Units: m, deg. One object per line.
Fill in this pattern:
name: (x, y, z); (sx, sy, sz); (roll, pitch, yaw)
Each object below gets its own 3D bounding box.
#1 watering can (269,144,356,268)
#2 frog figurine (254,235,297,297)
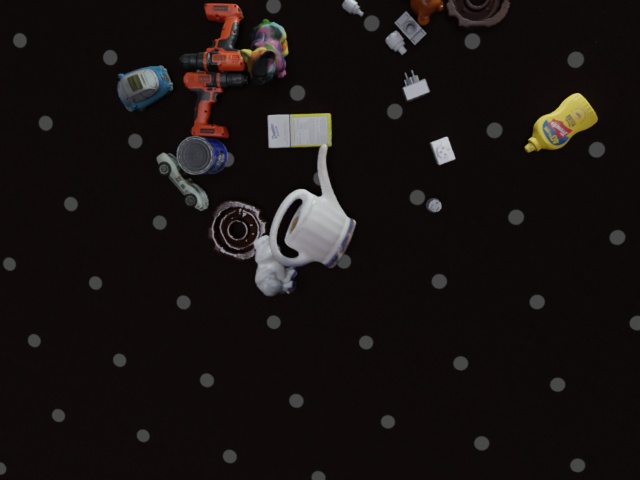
watering can: (0.004, -0.071, 1.416); (0.223, 0.349, 0.104); (30, -6, -18)
frog figurine: (-0.145, 0.075, 1.444); (0.121, 0.158, 0.140); (-27, 25, 36)
